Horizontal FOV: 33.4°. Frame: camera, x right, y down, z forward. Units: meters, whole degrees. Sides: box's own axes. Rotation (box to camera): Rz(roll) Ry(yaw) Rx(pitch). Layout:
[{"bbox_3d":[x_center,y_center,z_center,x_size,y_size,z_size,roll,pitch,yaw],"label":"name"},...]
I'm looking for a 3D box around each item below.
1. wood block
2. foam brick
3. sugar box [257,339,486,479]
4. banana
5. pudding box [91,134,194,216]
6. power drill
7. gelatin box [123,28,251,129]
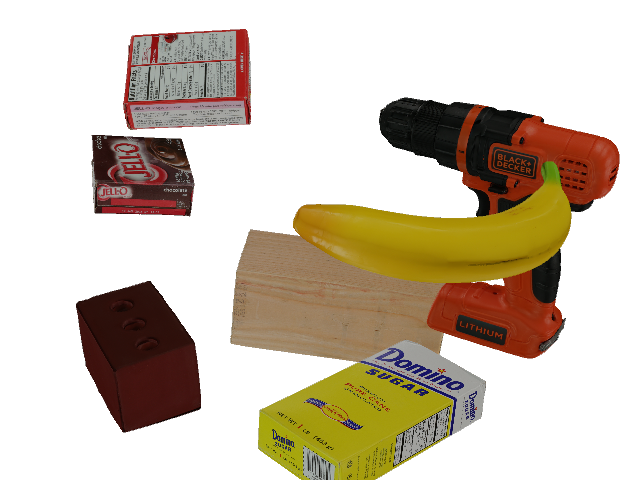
[{"bbox_3d":[0.020,0.060,1.074,0.206,0.090,0.090,8,28,2],"label":"wood block"},{"bbox_3d":[-0.114,0.072,0.666,0.052,0.051,0.078,-16,36,-24],"label":"foam brick"},{"bbox_3d":[0.045,0.141,0.871,0.175,0.048,0.093,-23,37,-39],"label":"sugar box"},{"bbox_3d":[0.080,-0.004,0.618,0.197,0.037,0.070,-10,42,-32],"label":"banana"},{"bbox_3d":[-0.172,-0.063,1.015,0.090,0.039,0.113,2,25,-15],"label":"pudding box"},{"bbox_3d":[0.126,-0.012,0.819,0.185,0.188,0.057,17,34,27],"label":"power drill"},{"bbox_3d":[-0.095,-0.116,0.770,0.089,0.073,0.030,-3,-38,0],"label":"gelatin box"}]
